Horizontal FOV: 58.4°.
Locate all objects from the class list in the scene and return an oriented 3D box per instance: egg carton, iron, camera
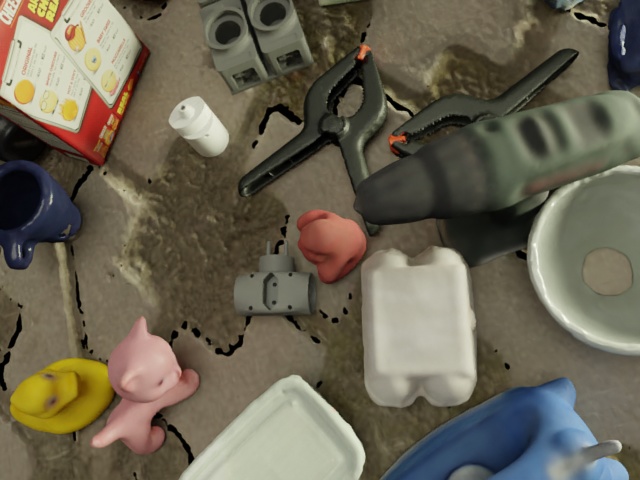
[{"bbox_3d":[0.093,0.080,0.541,0.107,0.069,0.150,-5,75,10],"label":"egg carton"},{"bbox_3d":[0.120,0.212,0.463,0.258,0.141,0.118,-29,72,2],"label":"iron"},{"bbox_3d":[-0.409,-0.137,0.681,0.136,0.101,0.143,32,84,17],"label":"camera"}]

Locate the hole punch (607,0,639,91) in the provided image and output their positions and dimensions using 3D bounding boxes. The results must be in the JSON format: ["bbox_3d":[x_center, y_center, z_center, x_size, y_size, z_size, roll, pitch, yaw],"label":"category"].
[{"bbox_3d":[0.339,-0.208,0.557,0.101,0.091,0.109,4,76,12],"label":"hole punch"}]

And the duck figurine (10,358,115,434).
[{"bbox_3d":[-0.276,0.159,0.585,0.104,0.086,0.077,-19,72,6],"label":"duck figurine"}]

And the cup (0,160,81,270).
[{"bbox_3d":[-0.311,-0.018,0.633,0.091,0.095,0.118,-10,74,9],"label":"cup"}]

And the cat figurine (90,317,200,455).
[{"bbox_3d":[-0.176,0.144,0.552,0.067,0.118,0.128,28,82,17],"label":"cat figurine"}]

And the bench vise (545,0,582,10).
[{"bbox_3d":[0.291,-0.320,0.529,0.207,0.220,0.121,-42,72,-2],"label":"bench vise"}]

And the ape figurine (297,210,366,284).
[{"bbox_3d":[0.005,0.002,0.567,0.076,0.092,0.078,-6,74,10],"label":"ape figurine"}]

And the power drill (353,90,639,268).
[{"bbox_3d":[0.148,-0.041,0.489,0.229,0.209,0.075,-23,72,5],"label":"power drill"}]

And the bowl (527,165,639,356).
[{"bbox_3d":[0.269,0.023,0.519,0.167,0.075,0.167,-3,75,11],"label":"bowl"}]
